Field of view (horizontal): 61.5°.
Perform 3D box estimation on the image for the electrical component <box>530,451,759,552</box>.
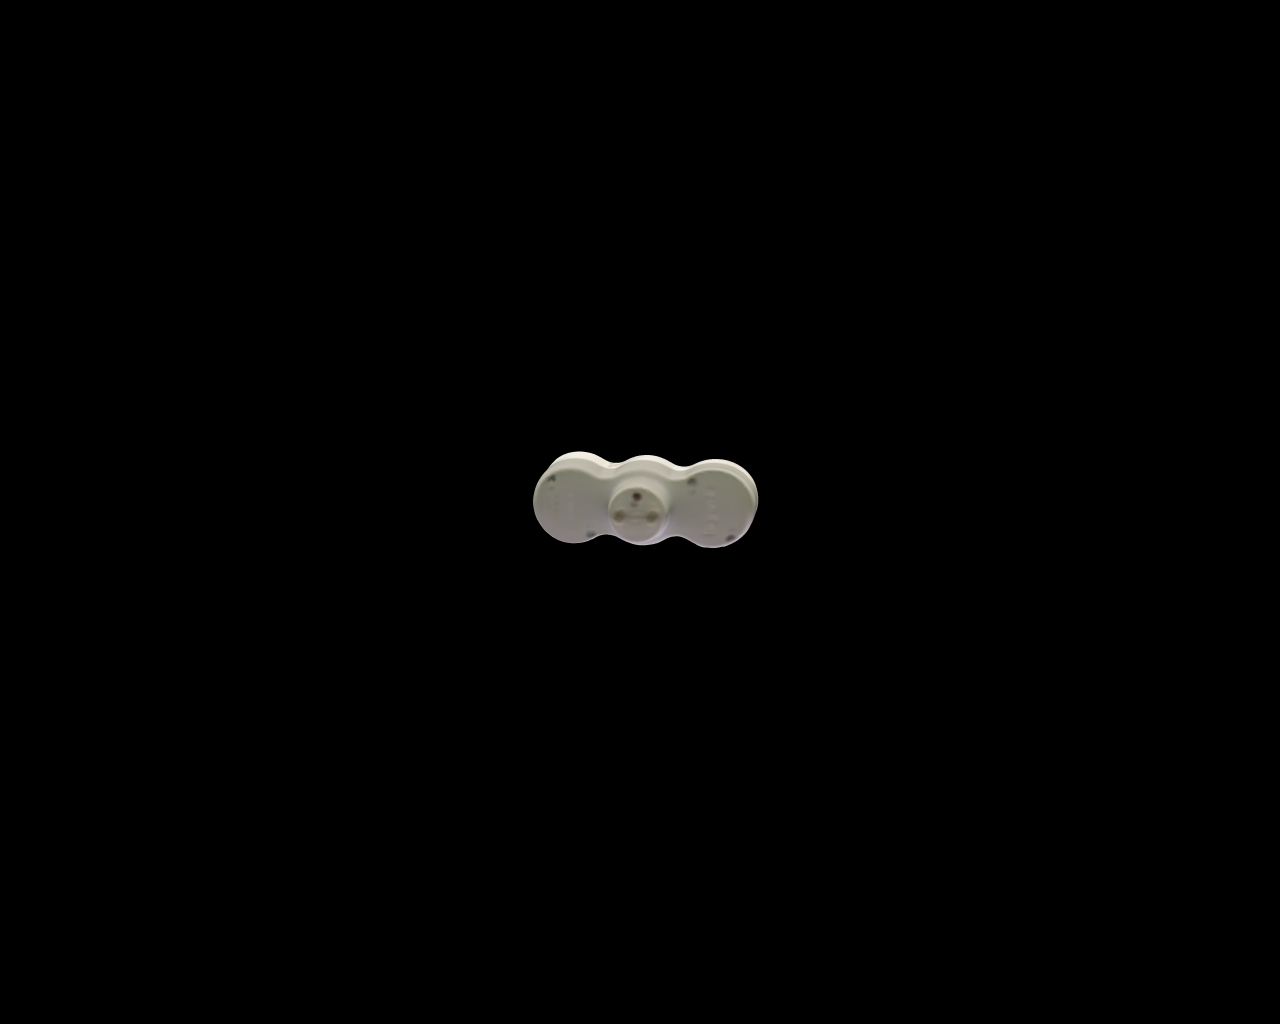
[{"bbox_3d":[0.001,-0.003,0.650,0.138,0.052,0.074,3,16,9],"label":"electrical component"}]
